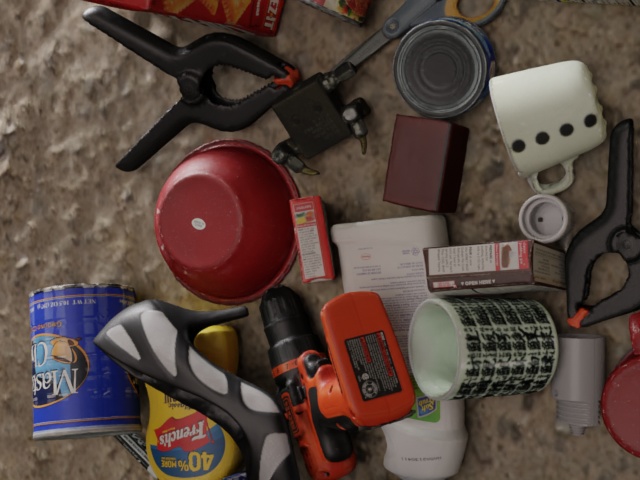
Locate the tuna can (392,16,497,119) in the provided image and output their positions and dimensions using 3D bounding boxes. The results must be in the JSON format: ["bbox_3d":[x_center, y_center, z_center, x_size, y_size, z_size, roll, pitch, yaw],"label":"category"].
[{"bbox_3d":[0.106,-0.147,0.911,0.086,0.033,0.086,6,106,21],"label":"tuna can"}]

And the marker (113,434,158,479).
[{"bbox_3d":[-0.179,0.212,1.068,0.121,0.020,0.020,40,107,19],"label":"marker"}]

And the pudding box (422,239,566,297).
[{"bbox_3d":[0.143,0.024,0.863,0.090,0.113,0.039,-6,84,24],"label":"pudding box"}]

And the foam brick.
[{"bbox_3d":[0.092,-0.065,0.919,0.051,0.052,0.078,11,94,25],"label":"foam brick"}]

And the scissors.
[{"bbox_3d":[0.084,-0.182,0.941,0.096,0.016,0.202,44,108,18],"label":"scissors"}]

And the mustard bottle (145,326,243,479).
[{"bbox_3d":[-0.121,0.180,1.019,0.096,0.058,0.191,-4,89,18],"label":"mustard bottle"}]

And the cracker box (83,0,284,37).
[{"bbox_3d":[-0.149,-0.235,0.942,0.164,0.213,0.072,18,101,24],"label":"cracker box"}]

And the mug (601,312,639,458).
[{"bbox_3d":[0.262,0.113,0.826,0.093,0.081,0.117,-14,85,25],"label":"mug"}]

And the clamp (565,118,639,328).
[{"bbox_3d":[0.259,0.002,0.849,0.120,0.039,0.171,29,109,27],"label":"clamp"}]

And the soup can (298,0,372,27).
[{"bbox_3d":[0.025,-0.248,0.939,0.069,0.068,0.102,27,101,22],"label":"soup can"}]

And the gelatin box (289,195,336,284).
[{"bbox_3d":[-0.006,0.001,0.946,0.030,0.089,0.073,-9,87,2],"label":"gelatin box"}]

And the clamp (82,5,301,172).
[{"bbox_3d":[-0.121,-0.138,1.016,0.210,0.036,0.164,5,116,15],"label":"clamp"}]

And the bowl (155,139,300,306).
[{"bbox_3d":[-0.100,-0.017,1.009,0.162,0.055,0.162,0,91,26],"label":"bowl"}]

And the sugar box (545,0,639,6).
[{"bbox_3d":[0.239,-0.236,0.852,0.176,0.048,0.093,11,95,28],"label":"sugar box"}]

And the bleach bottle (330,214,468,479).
[{"bbox_3d":[0.072,0.106,0.926,0.103,0.068,0.251,-5,90,24],"label":"bleach bottle"}]

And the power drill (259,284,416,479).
[{"bbox_3d":[0.007,0.105,0.907,0.184,0.057,0.188,70,158,13],"label":"power drill"}]

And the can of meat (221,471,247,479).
[{"bbox_3d":[-0.076,0.264,0.986,0.057,0.083,0.102,27,101,24],"label":"can of meat"}]

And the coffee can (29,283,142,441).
[{"bbox_3d":[-0.227,0.119,1.033,0.103,0.102,0.140,-10,77,25],"label":"coffee can"}]
